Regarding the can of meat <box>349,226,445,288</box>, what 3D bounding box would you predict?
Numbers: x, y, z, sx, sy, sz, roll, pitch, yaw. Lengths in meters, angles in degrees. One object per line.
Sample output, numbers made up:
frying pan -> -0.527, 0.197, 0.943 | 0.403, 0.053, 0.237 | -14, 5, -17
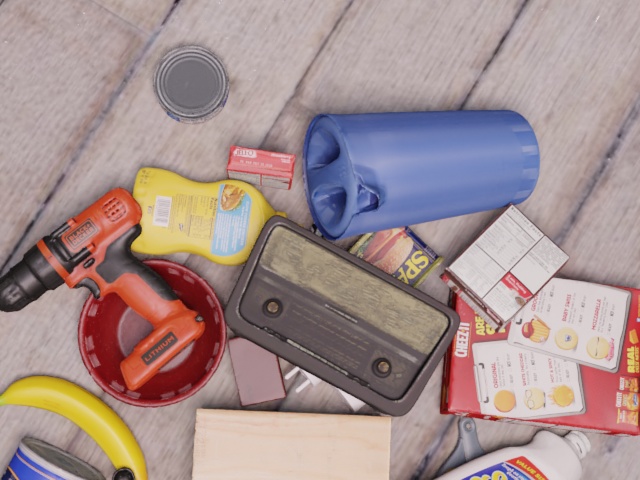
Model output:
can of meat -> 0.075, 0.029, 1.202 | 0.084, 0.057, 0.102 | 44, 83, 4

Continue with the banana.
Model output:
banana -> -0.266, 0.201, 1.178 | 0.198, 0.037, 0.069 | 28, 88, -1

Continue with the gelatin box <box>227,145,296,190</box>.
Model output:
gelatin box -> -0.065, -0.081, 1.187 | 0.073, 0.089, 0.030 | 8, 84, -2

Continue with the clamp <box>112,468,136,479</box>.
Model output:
clamp -> -0.174, 0.363, 1.115 | 0.036, 0.165, 0.210 | -12, 109, -22

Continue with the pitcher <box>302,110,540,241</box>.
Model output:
pitcher -> 0.106, -0.084, 1.163 | 0.242, 0.145, 0.149 | -7, 69, -23

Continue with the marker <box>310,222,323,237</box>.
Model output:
marker -> -0.008, 0.001, 1.218 | 0.020, 0.020, 0.121 | 25, 84, -1

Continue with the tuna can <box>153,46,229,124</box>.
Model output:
tuna can -> -0.146, -0.176, 1.219 | 0.086, 0.034, 0.086 | 0, 85, -3

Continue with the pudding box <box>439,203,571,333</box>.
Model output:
pudding box -> 0.200, 0.029, 1.153 | 0.090, 0.039, 0.113 | 44, 72, 10

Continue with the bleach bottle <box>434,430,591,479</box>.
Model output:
bleach bottle -> 0.190, 0.272, 1.161 | 0.250, 0.068, 0.103 | -27, 70, -24

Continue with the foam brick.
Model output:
foam brick -> -0.070, 0.142, 1.186 | 0.053, 0.051, 0.078 | -12, 85, -3

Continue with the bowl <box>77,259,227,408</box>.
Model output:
bowl -> -0.183, 0.103, 1.181 | 0.162, 0.055, 0.162 | 0, 84, -3

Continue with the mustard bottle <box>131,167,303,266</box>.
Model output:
mustard bottle -> -0.114, -0.021, 1.195 | 0.191, 0.058, 0.096 | 8, 85, -2

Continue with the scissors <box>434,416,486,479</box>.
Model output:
scissors -> 0.151, 0.224, 1.204 | 0.096, 0.016, 0.202 | -19, 85, -15

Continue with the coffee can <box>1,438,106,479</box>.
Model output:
coffee can -> -0.305, 0.297, 1.133 | 0.103, 0.103, 0.140 | 28, 84, 0

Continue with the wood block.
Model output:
wood block -> -0.032, 0.232, 1.158 | 0.206, 0.091, 0.090 | 3, 80, -3

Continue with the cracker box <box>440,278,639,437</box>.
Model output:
cracker box -> 0.248, 0.125, 1.187 | 0.213, 0.072, 0.164 | 7, 76, -2

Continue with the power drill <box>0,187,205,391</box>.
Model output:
power drill -> -0.227, 0.064, 1.125 | 0.184, 0.057, 0.187 | -39, 88, -5
